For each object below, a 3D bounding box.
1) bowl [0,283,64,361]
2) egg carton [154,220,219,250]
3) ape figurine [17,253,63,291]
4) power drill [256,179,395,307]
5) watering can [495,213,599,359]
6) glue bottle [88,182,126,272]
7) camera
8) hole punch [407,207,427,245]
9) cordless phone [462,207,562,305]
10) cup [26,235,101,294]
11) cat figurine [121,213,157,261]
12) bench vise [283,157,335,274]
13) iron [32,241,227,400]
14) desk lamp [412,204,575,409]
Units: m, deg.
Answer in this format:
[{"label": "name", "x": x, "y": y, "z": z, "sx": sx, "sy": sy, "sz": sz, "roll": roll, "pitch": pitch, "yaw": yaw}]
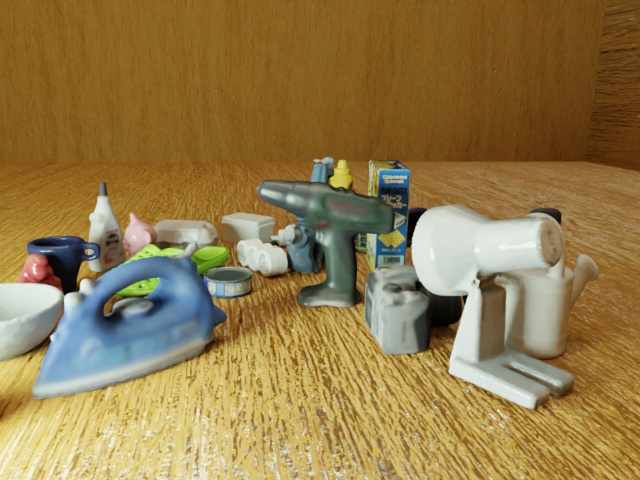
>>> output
[{"label": "bowl", "x": -0.426, "y": 0.115, "z": 0.758, "sx": 0.167, "sy": 0.075, "sz": 0.167, "roll": 1, "pitch": 14, "yaw": 0}, {"label": "egg carton", "x": -0.298, "y": -0.002, "z": 1.240, "sx": 0.150, "sy": 0.069, "sz": 0.107, "roll": 1, "pitch": 14, "yaw": 1}, {"label": "ape figurine", "x": -0.449, "y": 0.067, "z": 0.911, "sx": 0.075, "sy": 0.092, "sz": 0.078, "roll": 11, "pitch": 17, "yaw": 34}, {"label": "power drill", "x": 0.009, "y": 0.003, "z": 0.961, "sx": 0.229, "sy": 0.208, "sz": 0.075, "roll": 0, "pitch": 14, "yaw": -4}, {"label": "watering can", "x": 0.307, "y": 0.056, "z": 0.806, "sx": 0.173, "sy": 0.194, "sz": 0.100, "roll": -10, "pitch": 18, "yaw": -37}, {"label": "glue bottle", "x": -0.421, "y": -0.028, "z": 1.124, "sx": 0.037, "sy": 0.173, "sz": 0.078, "roll": 6, "pitch": 15, "yaw": 20}, {"label": "camera", "x": 0.141, "y": 0.092, "z": 0.841, "sx": 0.137, "sy": 0.101, "sz": 0.143, "roll": -1, "pitch": 14, "yaw": -8}, {"label": "hole punch", "x": 0.194, "y": -0.039, "z": 1.381, "sx": 0.109, "sy": 0.091, "sz": 0.100, "roll": -10, "pitch": 18, "yaw": -36}, {"label": "cordless phone", "x": 0.305, "y": 0.036, "z": 0.902, "sx": 0.147, "sy": 0.185, "sz": 0.094, "roll": 1, "pitch": 14, "yaw": -1}, {"label": "cup", "x": -0.436, "y": 0.046, "z": 0.987, "sx": 0.118, "sy": 0.095, "sz": 0.091, "roll": -1, "pitch": 14, "yaw": -6}, {"label": "cat figurine", "x": -0.352, "y": 0.001, "z": 1.126, "sx": 0.067, "sy": 0.118, "sz": 0.127, "roll": -2, "pitch": 15, "yaw": -13}, {"label": "bench vise", "x": 0.001, "y": -0.051, "z": 1.152, "sx": 0.121, "sy": 0.220, "sz": 0.207, "roll": 3, "pitch": 15, "yaw": 9}, {"label": "iron", "x": -0.244, "y": 0.091, "z": 0.733, "sx": 0.118, "sy": 0.141, "sz": 0.259, "roll": 11, "pitch": 18, "yaw": 35}, {"label": "desk lamp", "x": 0.217, "y": 0.066, "z": 0.720, "sx": 0.118, "sy": 0.213, "sz": 0.202, "roll": -11, "pitch": 19, "yaw": -39}]
